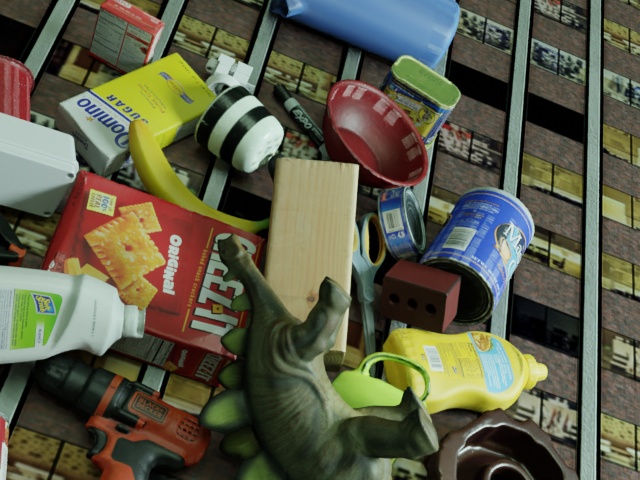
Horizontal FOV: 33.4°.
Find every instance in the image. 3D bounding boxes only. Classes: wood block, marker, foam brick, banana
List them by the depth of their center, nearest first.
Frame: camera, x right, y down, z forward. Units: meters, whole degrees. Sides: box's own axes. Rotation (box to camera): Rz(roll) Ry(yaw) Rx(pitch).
[{"bbox_3d":[-0.013,0.026,1.132,0.091,0.090,0.206,5,69,-1],"label":"wood block"},{"bbox_3d":[-0.147,-0.051,1.194,0.197,0.037,0.069,37,72,-8],"label":"banana"},{"bbox_3d":[0.112,0.062,1.195,0.078,0.053,0.051,15,29,22],"label":"foam brick"},{"bbox_3d":[-0.021,-0.152,1.353,0.020,0.020,0.121,-26,70,-36],"label":"marker"}]

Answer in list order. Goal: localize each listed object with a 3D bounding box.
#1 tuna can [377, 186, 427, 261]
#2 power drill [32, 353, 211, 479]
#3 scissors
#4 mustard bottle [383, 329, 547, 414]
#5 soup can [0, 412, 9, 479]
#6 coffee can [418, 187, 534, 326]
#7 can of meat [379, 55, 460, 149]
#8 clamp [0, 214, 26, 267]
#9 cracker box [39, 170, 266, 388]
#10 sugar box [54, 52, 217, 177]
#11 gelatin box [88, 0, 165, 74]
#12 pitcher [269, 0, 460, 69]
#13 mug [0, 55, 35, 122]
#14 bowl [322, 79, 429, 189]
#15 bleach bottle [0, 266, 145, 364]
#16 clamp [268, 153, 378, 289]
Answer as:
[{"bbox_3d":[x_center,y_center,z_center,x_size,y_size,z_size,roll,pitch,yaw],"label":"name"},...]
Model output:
[{"bbox_3d":[0.098,-0.020,1.266,0.034,0.086,0.086,-14,51,19],"label":"tuna can"},{"bbox_3d":[-0.212,0.205,0.980,0.184,0.057,0.187,26,50,-1],"label":"power drill"},{"bbox_3d":[0.039,0.047,1.199,0.096,0.016,0.201,32,51,-31],"label":"scissors"},{"bbox_3d":[0.170,0.147,1.193,0.191,0.058,0.096,3,48,-22],"label":"mustard bottle"},{"bbox_3d":[-0.308,0.205,0.930,0.068,0.069,0.102,7,54,-20],"label":"soup can"},{"bbox_3d":[0.182,0.018,1.264,0.103,0.103,0.140,34,49,3],"label":"coffee can"},{"bbox_3d":[0.122,-0.181,1.395,0.102,0.084,0.057,33,49,1],"label":"can of meat"},{"bbox_3d":[-0.377,-0.026,1.089,0.171,0.039,0.120,26,45,-13],"label":"clamp"},{"bbox_3d":[-0.177,0.038,1.109,0.213,0.072,0.164,20,51,-10],"label":"cracker box"},{"bbox_3d":[-0.211,-0.149,1.248,0.093,0.048,0.175,47,50,13],"label":"sugar box"},{"bbox_3d":[-0.232,-0.241,1.277,0.073,0.089,0.030,29,50,-2],"label":"gelatin box"},{"bbox_3d":[0.064,-0.332,1.453,0.242,0.149,0.145,23,10,-12],"label":"pitcher"},{"bbox_3d":[-0.358,-0.145,1.140,0.093,0.117,0.081,-15,62,12],"label":"mug"},{"bbox_3d":[0.057,-0.120,1.325,0.162,0.055,0.162,26,43,-27],"label":"bowl"},{"bbox_3d":[-0.290,0.076,0.990,0.250,0.102,0.068,5,11,-11],"label":"bleach bottle"},{"bbox_3d":[-0.008,0.002,1.230,0.164,0.036,0.210,29,51,-14],"label":"clamp"}]
